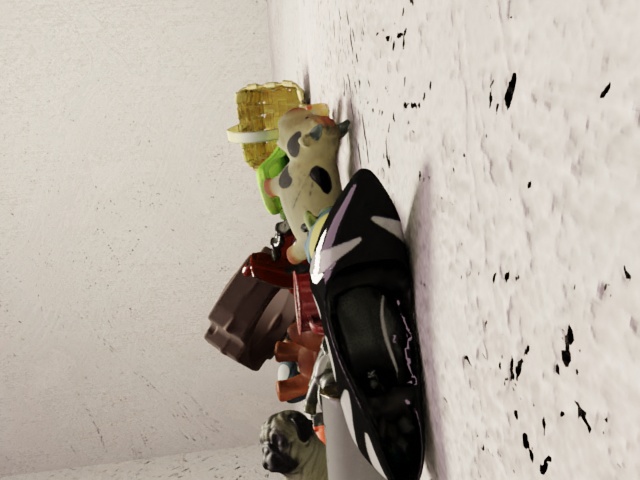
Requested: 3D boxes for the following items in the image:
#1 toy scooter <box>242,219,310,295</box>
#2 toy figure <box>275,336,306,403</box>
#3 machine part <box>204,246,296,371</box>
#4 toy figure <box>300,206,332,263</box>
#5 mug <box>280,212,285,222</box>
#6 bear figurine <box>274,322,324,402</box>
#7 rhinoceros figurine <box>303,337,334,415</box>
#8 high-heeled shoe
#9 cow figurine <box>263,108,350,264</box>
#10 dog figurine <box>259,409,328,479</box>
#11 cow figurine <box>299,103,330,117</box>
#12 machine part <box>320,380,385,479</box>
[{"bbox_3d":[-0.045,0.023,0.824,0.183,0.135,0.075,111,157,-44],"label":"toy scooter"},{"bbox_3d":[-0.059,0.245,1.074,0.057,0.064,0.154,56,-164,-51],"label":"toy figure"},{"bbox_3d":[-0.109,0.125,0.975,0.201,0.087,0.200,-59,-19,-14],"label":"machine part"},{"bbox_3d":[0.023,0.002,0.573,0.180,0.082,0.089,-111,15,-76],"label":"toy figure"},{"bbox_3d":[-0.029,-0.017,1.027,0.110,0.081,0.107,-117,12,-59],"label":"mug"},{"bbox_3d":[-0.022,0.181,0.919,0.195,0.132,0.120,83,180,-50],"label":"bear figurine"},{"bbox_3d":[0.027,0.173,0.693,0.190,0.073,0.112,-18,-55,-88],"label":"rhinoceros figurine"},{"bbox_3d":[0.047,0.079,0.434,0.145,0.086,0.248,-111,13,-56],"label":"high-heeled shoe"},{"bbox_3d":[-0.008,-0.076,0.694,0.127,0.085,0.194,-17,91,44],"label":"cow figurine"},{"bbox_3d":[-0.017,0.310,0.719,0.190,0.121,0.172,61,152,7],"label":"dog figurine"},{"bbox_3d":[-0.011,-0.142,0.813,0.167,0.068,0.098,115,144,-84],"label":"cow figurine"},{"bbox_3d":[0.045,0.236,0.563,0.079,0.079,0.243,-150,54,-82],"label":"machine part"}]
